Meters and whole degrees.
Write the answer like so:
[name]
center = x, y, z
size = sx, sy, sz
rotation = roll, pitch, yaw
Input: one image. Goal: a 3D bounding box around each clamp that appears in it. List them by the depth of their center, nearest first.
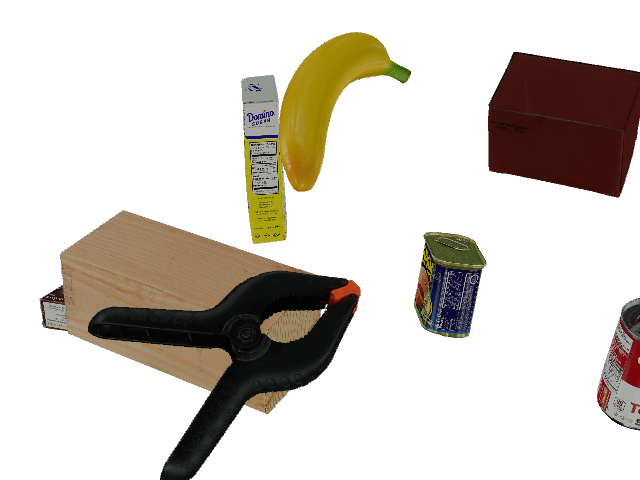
[clamp]
center = -0.058, 0.061, 0.675
size = 0.171, 0.120, 0.039
rotation = -32, -14, -23

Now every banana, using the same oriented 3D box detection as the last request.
[banana]
center = 0.010, -0.111, 0.808
size = 0.197, 0.069, 0.037
rotation = -50, 0, -45

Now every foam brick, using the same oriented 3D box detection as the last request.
[foam brick]
center = 0.139, -0.067, 0.607
size = 0.078, 0.051, 0.053
rotation = 15, -38, 21

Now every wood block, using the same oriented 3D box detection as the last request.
[wood block]
center = -0.111, 0.057, 0.914
size = 0.206, 0.090, 0.090
rotation = 18, 34, 23

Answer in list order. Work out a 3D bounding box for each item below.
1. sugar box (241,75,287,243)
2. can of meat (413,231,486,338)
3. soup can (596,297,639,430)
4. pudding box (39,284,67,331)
[sugar box]
center = -0.067, -0.095, 1.246
size = 0.048, 0.176, 0.093
rotation = -6, 26, -3
[can of meat]
center = 0.135, 0.047, 1.140
size = 0.057, 0.084, 0.102
rotation = 7, 18, -5
[soup can]
center = 0.291, 0.111, 0.954
size = 0.068, 0.102, 0.068
rotation = 3, 36, -3
[pudding box]
center = -0.231, 0.070, 1.155
size = 0.114, 0.039, 0.090
rotation = 4, 18, 19
